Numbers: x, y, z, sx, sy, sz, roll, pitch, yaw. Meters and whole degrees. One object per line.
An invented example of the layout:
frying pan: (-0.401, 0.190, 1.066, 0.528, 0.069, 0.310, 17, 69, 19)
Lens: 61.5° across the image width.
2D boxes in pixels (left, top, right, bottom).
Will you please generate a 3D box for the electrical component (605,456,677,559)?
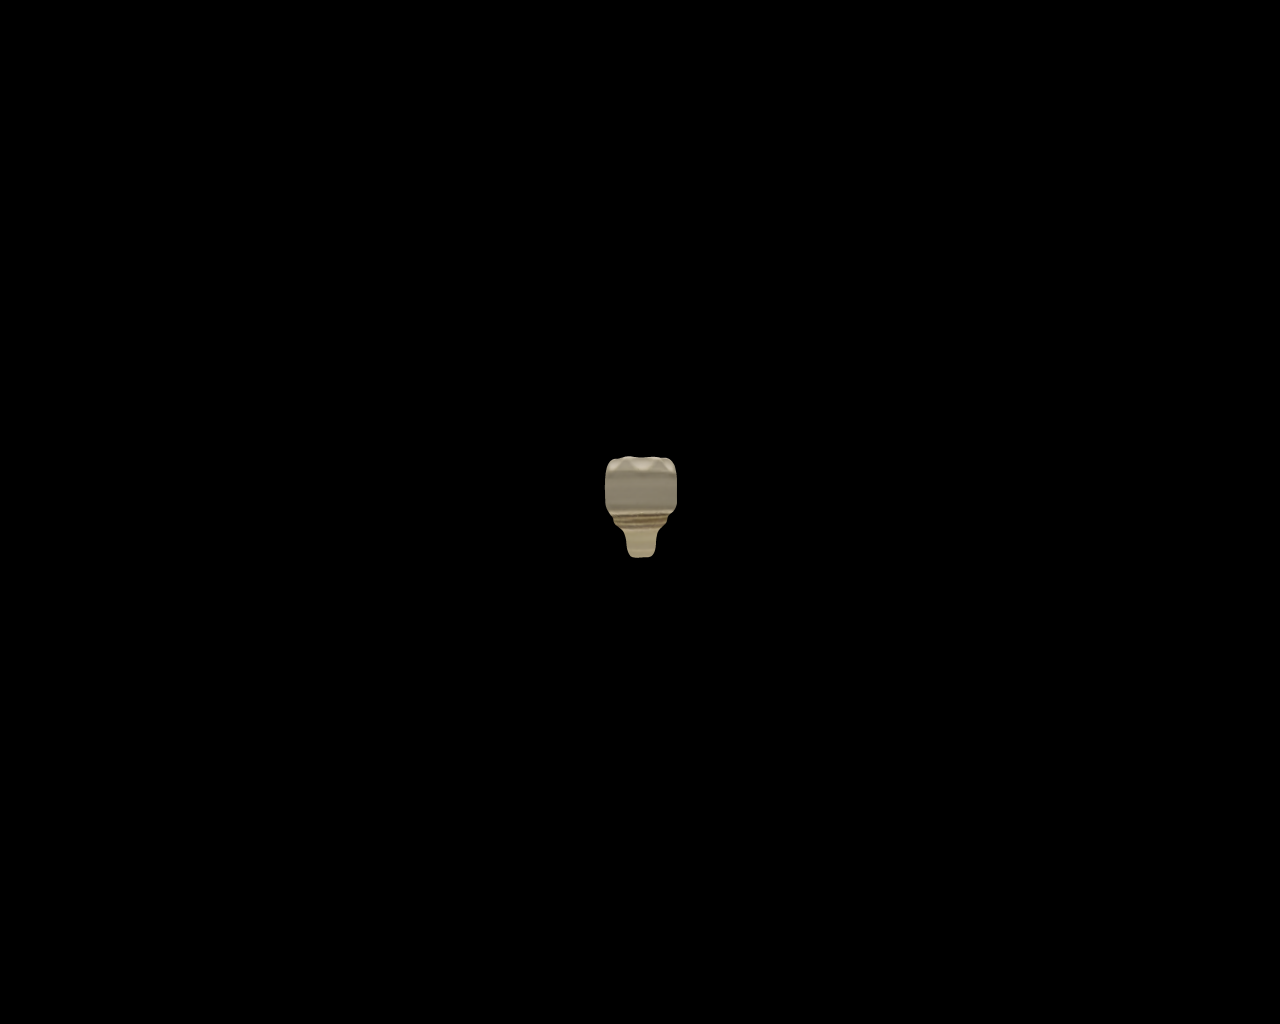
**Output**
electrical component: (0.001, -0.003, 0.650, 0.043, 0.062, 0.043, 0, 0, 0)
